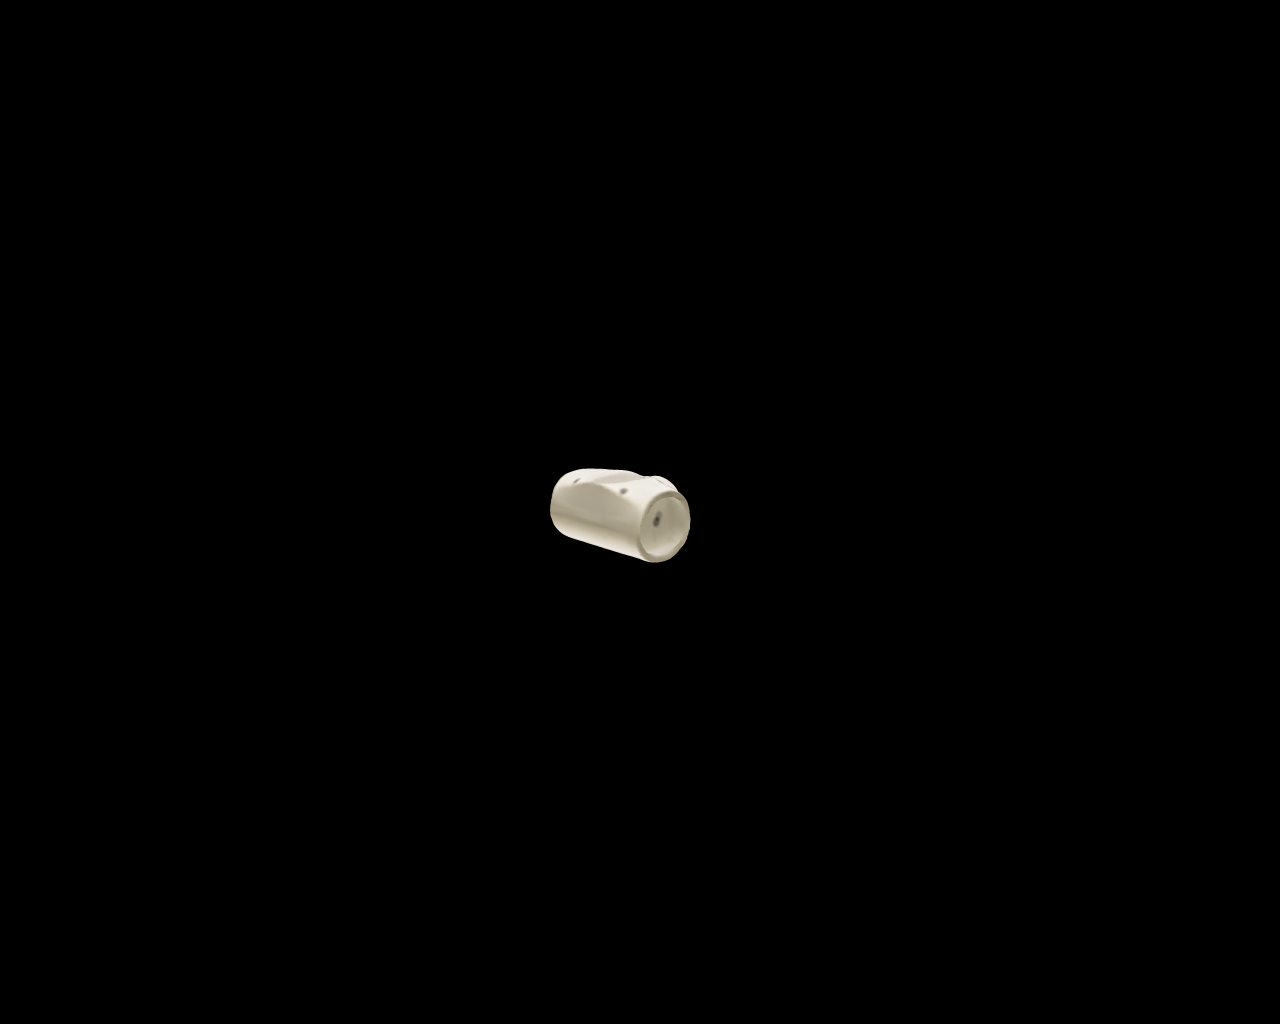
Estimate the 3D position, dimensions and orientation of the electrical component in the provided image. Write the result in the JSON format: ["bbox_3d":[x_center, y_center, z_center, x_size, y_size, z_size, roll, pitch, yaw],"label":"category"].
[{"bbox_3d":[0.001,-0.003,0.650,0.079,0.043,0.077,-14,20,-42],"label":"electrical component"}]
